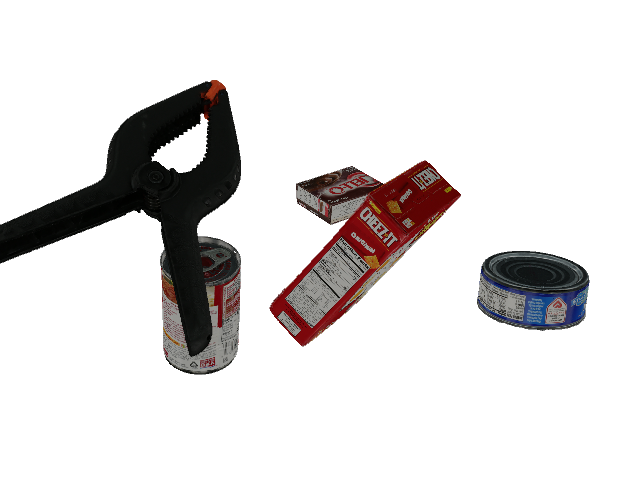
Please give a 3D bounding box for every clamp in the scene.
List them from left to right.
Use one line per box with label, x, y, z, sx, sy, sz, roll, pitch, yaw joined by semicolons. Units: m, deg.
clamp;-0.106;-0.025;0.731;0.164;0.209;0.036;29;-32;9

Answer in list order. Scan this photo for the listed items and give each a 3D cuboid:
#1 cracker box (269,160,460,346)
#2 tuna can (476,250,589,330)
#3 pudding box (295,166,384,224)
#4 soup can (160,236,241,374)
cracker box;0.051;0.013;1.276;0.214;0.072;0.164;-49;-8;33
tuna can;0.168;0.038;0.844;0.086;0.034;0.086;2;21;-1
pudding box;0.033;-0.070;1.621;0.113;0.039;0.090;-22;35;-30
soup can;-0.103;0.057;0.922;0.068;0.102;0.068;3;36;-2
